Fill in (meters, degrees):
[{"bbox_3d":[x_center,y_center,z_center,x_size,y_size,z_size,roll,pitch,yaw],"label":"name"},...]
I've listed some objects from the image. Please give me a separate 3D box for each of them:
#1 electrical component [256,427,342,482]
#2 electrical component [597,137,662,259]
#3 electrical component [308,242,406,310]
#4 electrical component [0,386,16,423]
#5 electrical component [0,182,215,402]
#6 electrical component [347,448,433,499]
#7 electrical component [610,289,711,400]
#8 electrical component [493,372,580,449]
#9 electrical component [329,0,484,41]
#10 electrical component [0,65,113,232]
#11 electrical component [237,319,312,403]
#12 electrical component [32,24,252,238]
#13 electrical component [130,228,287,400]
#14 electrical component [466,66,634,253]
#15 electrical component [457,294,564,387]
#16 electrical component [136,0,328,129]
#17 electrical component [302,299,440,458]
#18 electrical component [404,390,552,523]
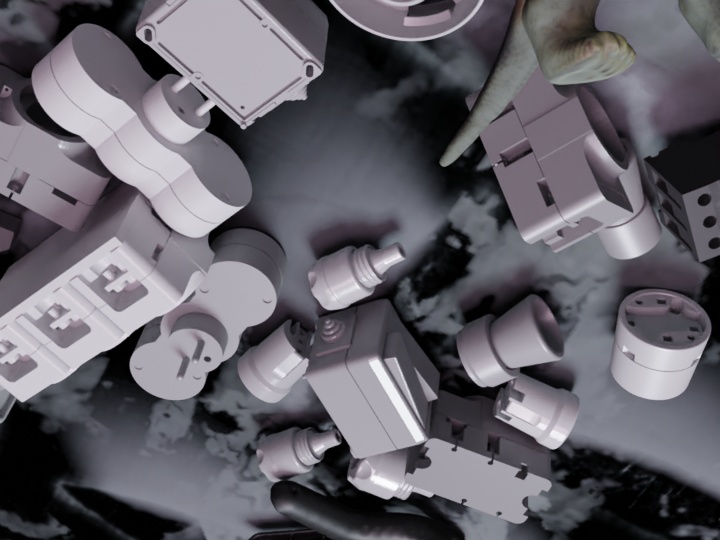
[{"bbox_3d":[-0.042,0.129,0.776,0.061,0.035,0.035,-23,120,21],"label":"electrical component"},{"bbox_3d":[0.147,-0.038,0.619,0.044,0.044,0.065,-20,125,22],"label":"electrical component"},{"bbox_3d":[0.000,0.000,0.674,0.061,0.035,0.035,-25,119,22],"label":"electrical component"},{"bbox_3d":[-0.273,0.056,0.745,0.059,0.053,0.095,9,127,2],"label":"electrical component"},{"bbox_3d":[-0.167,0.010,0.672,0.150,0.089,0.061,-31,116,27],"label":"electrical component"},{"bbox_3d":[0.026,0.144,0.771,0.062,0.043,0.043,23,126,-11],"label":"electrical component"},{"bbox_3d":[0.185,0.047,0.668,0.055,0.055,0.047,6,130,4],"label":"electrical component"},{"bbox_3d":[0.118,0.093,0.721,0.046,0.040,0.040,26,126,-4],"label":"electrical component"},{"bbox_3d":[0.026,-0.168,0.542,0.099,0.064,0.099,10,140,9],"label":"electrical component"},{"bbox_3d":[-0.189,-0.075,0.637,0.089,0.050,0.055,30,125,-14],"label":"electrical component"},{"bbox_3d":[-0.053,0.061,0.724,0.040,0.040,0.046,38,116,-19],"label":"electrical component"},{"bbox_3d":[-0.111,-0.087,0.615,0.074,0.052,0.138,-33,116,28],"label":"electrical component"},{"bbox_3d":[-0.103,0.041,0.695,0.052,0.073,0.138,34,124,-16],"label":"electrical component"},{"bbox_3d":[0.104,-0.064,0.572,0.056,0.089,0.050,-29,159,26],"label":"electrical component"},{"bbox_3d":[0.096,0.046,0.686,0.055,0.045,0.045,-27,118,26],"label":"electrical component"},{"bbox_3d":[-0.061,-0.128,0.576,0.062,0.061,0.096,-31,126,29],"label":"electrical component"},{"bbox_3d":[0.008,0.065,0.703,0.061,0.061,0.096,-18,122,21],"label":"electrical component"},{"bbox_3d":[0.082,0.125,0.740,0.089,0.055,0.050,21,127,-7],"label":"electrical component"}]
